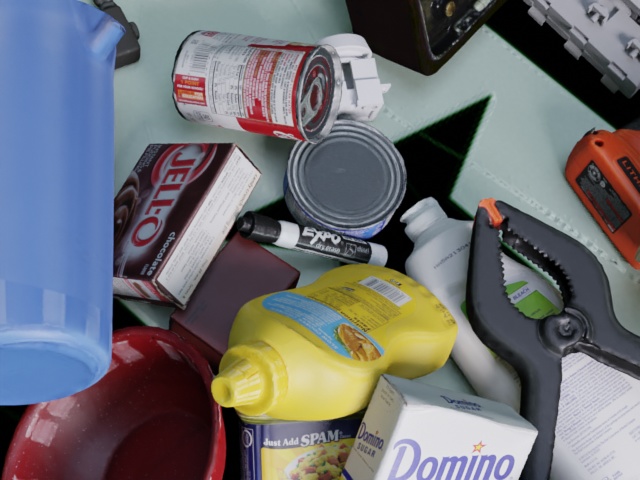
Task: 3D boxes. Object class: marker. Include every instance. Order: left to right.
[{"bbox_3d":[-0.005,0.001,0.720,0.120,0.020,0.020,14,63,-36],"label":"marker"}]

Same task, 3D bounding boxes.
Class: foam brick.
[{"bbox_3d":[-0.058,0.044,0.709,0.053,0.051,0.078,35,67,7],"label":"foam brick"}]

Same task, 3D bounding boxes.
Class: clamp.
[{"bbox_3d":[0.146,0.070,0.671,0.164,0.036,0.210,-31,72,-12],"label":"clamp"}]

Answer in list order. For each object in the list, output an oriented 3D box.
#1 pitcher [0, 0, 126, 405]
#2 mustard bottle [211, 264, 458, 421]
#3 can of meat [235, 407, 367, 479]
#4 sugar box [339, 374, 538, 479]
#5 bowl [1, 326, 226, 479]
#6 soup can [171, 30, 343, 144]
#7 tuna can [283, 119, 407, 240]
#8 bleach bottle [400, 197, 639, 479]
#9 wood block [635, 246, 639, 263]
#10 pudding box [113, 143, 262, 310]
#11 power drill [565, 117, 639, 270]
[{"bbox_3d":[-0.197,-0.024,0.662,0.144,0.149,0.243,4,60,-22],"label":"pitcher"},{"bbox_3d":[0.001,0.065,0.647,0.096,0.058,0.191,31,25,26],"label":"mustard bottle"},{"bbox_3d":[-0.001,0.141,0.663,0.102,0.057,0.084,-2,92,-9],"label":"can of meat"},{"bbox_3d":[0.050,0.173,0.621,0.093,0.048,0.176,16,102,-24],"label":"sugar box"},{"bbox_3d":[-0.113,0.135,0.638,0.162,0.055,0.162,-16,55,24],"label":"bowl"},{"bbox_3d":[-0.044,-0.108,0.744,0.102,0.068,0.068,12,65,23],"label":"soup can"},{"bbox_3d":[0.017,-0.041,0.763,0.086,0.034,0.086,3,68,-8],"label":"tuna can"},{"bbox_3d":[0.146,0.072,0.724,0.102,0.068,0.251,-31,74,-17],"label":"bleach bottle"},{"bbox_3d":[0.333,0.020,0.720,0.206,0.090,0.091,25,86,-16],"label":"wood block"},{"bbox_3d":[-0.101,-0.012,0.705,0.039,0.090,0.113,45,61,-38],"label":"pudding box"},{"bbox_3d":[0.294,-0.052,0.800,0.187,0.057,0.184,-27,71,-21],"label":"power drill"}]
